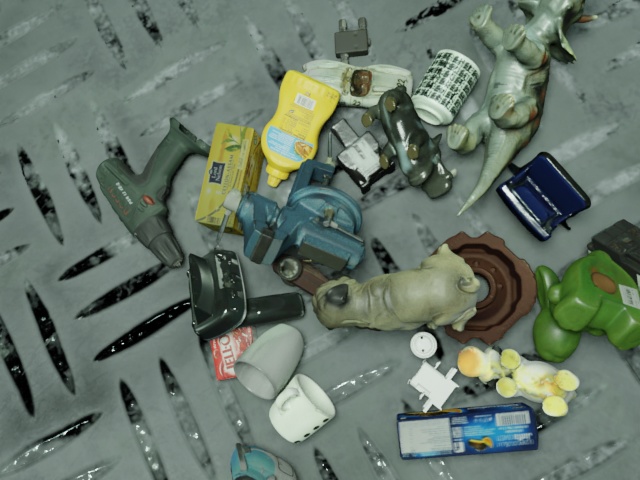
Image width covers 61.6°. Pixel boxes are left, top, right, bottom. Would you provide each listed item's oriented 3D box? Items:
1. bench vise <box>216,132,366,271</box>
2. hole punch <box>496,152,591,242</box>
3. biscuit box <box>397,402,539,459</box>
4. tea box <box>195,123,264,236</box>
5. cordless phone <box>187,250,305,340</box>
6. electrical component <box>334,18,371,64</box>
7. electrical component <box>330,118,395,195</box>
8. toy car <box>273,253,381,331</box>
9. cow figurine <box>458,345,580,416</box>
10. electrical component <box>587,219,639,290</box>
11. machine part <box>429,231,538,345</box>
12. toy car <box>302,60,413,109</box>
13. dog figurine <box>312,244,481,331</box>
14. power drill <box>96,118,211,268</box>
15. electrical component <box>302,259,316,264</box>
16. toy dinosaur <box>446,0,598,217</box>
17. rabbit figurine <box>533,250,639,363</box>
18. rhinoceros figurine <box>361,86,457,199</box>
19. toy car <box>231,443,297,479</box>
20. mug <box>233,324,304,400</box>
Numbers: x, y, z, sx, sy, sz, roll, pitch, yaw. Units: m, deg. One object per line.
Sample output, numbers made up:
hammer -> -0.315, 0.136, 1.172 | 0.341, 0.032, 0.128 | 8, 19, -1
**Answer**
bench vise -> -0.028, -0.054, 0.827 | 0.224, 0.128, 0.241 | 15, 47, 1
hole punch -> 0.327, -0.056, 0.822 | 0.092, 0.115, 0.142 | -40, 81, -5
biscuit box -> 0.219, 0.287, 0.811 | 0.203, 0.062, 0.059 | -7, 80, 6
tea box -> -0.148, -0.099, 0.905 | 0.068, 0.098, 0.169 | 9, 81, 8
cordless phone -> -0.123, 0.081, 0.889 | 0.184, 0.088, 0.147 | -5, 50, -15
electrical component -> 0.058, -0.348, 0.953 | 0.063, 0.021, 0.094 | -2, 80, 7
electrical component -> 0.064, -0.145, 0.908 | 0.075, 0.047, 0.119 | -41, 78, -1
toy car -> 0.015, 0.082, 0.855 | 0.202, 0.089, 0.053 | 29, 77, 8
cow figurine -> 0.296, 0.201, 0.808 | 0.168, 0.098, 0.068 | 18, 88, 29
electrical component -> 0.454, 0.039, 0.780 | 0.058, 0.114, 0.134 | -29, 34, -3
machine part -> 0.241, 0.075, 0.843 | 0.179, 0.056, 0.179 | -2, 79, 10
toy car -> 0.058, -0.264, 0.923 | 0.202, 0.056, 0.073 | 8, 83, 9
dog figurine -> 0.099, 0.078, 0.732 | 0.190, 0.172, 0.121 | -4, 66, -22
power drill -> -0.265, -0.094, 0.937 | 0.232, 0.086, 0.207 | 41, 96, 14
electrical component -> -0.002, -0.004, 0.896 | 0.078, 0.045, 0.102 | -22, 79, 6
toy dinosaur -> 0.309, -0.227, 0.847 | 0.131, 0.192, 0.404 | 28, 107, 51
rabbit figurine -> 0.361, 0.102, 0.784 | 0.121, 0.170, 0.159 | 13, 46, -8
rhinoceros figurine -> 0.147, -0.152, 0.863 | 0.073, 0.112, 0.190 | -27, 93, 42
toy car -> -0.081, 0.390, 0.820 | 0.103, 0.109, 0.161 | -8, 89, -11
mug -> -0.069, 0.194, 0.852 | 0.081, 0.109, 0.107 | 7, 40, 37
